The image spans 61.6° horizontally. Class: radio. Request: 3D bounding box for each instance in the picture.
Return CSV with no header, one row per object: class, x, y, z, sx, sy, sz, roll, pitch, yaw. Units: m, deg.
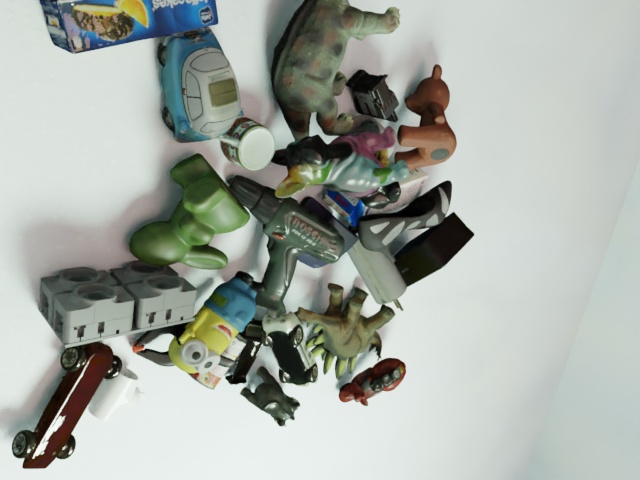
radio,0.231,0.030,1.194,0.131,0.073,0.229,-39,178,-27

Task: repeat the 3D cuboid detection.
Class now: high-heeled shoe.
high-heeled shoe,0.169,-0.066,1.072,0.249,0.086,0.145,-52,129,-17

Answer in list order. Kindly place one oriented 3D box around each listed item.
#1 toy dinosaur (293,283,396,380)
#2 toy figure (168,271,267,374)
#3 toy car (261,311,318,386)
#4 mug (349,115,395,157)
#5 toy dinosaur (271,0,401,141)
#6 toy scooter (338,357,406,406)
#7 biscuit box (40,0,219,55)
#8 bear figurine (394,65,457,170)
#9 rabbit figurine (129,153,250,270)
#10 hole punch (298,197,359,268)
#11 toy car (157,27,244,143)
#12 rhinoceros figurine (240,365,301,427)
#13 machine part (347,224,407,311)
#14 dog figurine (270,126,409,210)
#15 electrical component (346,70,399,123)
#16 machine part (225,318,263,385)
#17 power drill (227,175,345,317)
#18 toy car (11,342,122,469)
toy dinosaur,0.068,0.210,1.209,0.198,0.105,0.471,-56,145,6
toy figure,-0.164,0.132,0.859,0.082,0.089,0.180,39,70,-11
toy car,-0.057,0.217,1.049,0.056,0.074,0.201,-77,155,-49
mug,0.095,-0.176,1.036,0.107,0.081,0.109,7,118,-57
toy dinosaur,-0.012,-0.286,0.844,0.192,0.131,0.404,7,118,-30
toy scooter,0.126,0.346,1.289,0.184,0.075,0.135,-28,174,2
biscuit box,-0.226,-0.282,0.662,0.203,0.063,0.059,-28,131,-32
bear figurine,0.206,-0.248,1.080,0.132,0.196,0.120,-6,153,-1
rabbit figurine,-0.203,-0.023,0.817,0.170,0.121,0.159,-37,143,-1
hole punch,-0.002,-0.003,1.027,0.115,0.092,0.142,-56,142,-1
toy car,-0.156,-0.207,0.746,0.109,0.103,0.161,-25,130,-35
rhinoceros figurine,-0.092,0.323,1.093,0.073,0.112,0.190,-52,158,-17
machine part,0.111,0.046,1.121,0.079,0.079,0.243,-37,103,-25
dog figurine,0.025,-0.113,0.906,0.219,0.108,0.191,-8,159,-7
electrical component,0.105,-0.256,1.005,0.048,0.075,0.119,-49,140,-16
machine part,-0.139,0.216,1.046,0.084,0.039,0.138,23,93,-55
power drill,-0.089,0.019,0.932,0.232,0.086,0.207,23,99,-18
toy car,-0.380,0.244,0.805,0.202,0.053,0.089,-61,150,-6
